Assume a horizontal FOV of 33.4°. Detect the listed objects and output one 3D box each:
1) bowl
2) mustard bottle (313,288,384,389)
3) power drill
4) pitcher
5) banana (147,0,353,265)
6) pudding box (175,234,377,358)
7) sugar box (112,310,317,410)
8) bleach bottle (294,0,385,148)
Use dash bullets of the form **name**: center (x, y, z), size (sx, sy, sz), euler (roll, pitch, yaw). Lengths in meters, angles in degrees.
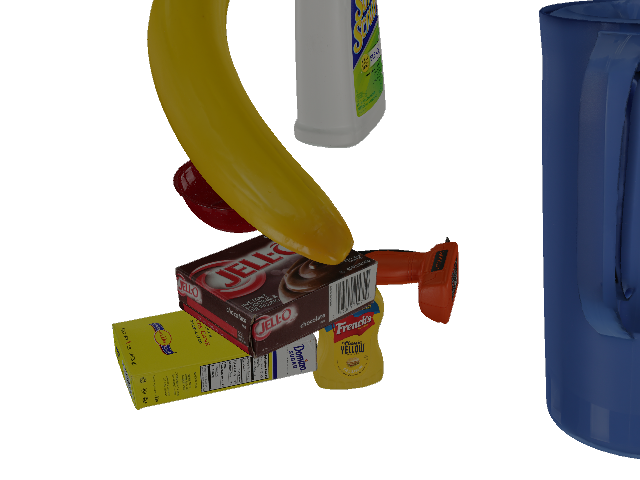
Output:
- **bowl**: center (-0.101, -0.055, 1.323), size (0.162, 0.055, 0.162), euler (0, 31, 0)
- **mustard bottle**: center (0.038, 0.106, 1.448), size (0.096, 0.192, 0.058), euler (-4, 21, -11)
- **power drill**: center (0.048, 0.045, 1.142), size (0.188, 0.057, 0.184), euler (5, 31, 14)
- **pitcher**: center (0.176, -0.007, 0.571), size (0.149, 0.243, 0.145), euler (-5, 18, -13)
- **banana**: center (-0.041, -0.071, 0.493), size (0.069, 0.198, 0.037), euler (-11, -30, -8)
- **pudding box**: center (-0.030, 0.031, 0.743), size (0.113, 0.039, 0.090), euler (-20, 33, -36)
- **sugar box**: center (-0.100, 0.100, 1.007), size (0.176, 0.048, 0.093), euler (-13, 33, -16)
- **bleach bottle**: center (0.012, -0.214, 0.925), size (0.068, 0.251, 0.102), euler (10, 34, 23)
